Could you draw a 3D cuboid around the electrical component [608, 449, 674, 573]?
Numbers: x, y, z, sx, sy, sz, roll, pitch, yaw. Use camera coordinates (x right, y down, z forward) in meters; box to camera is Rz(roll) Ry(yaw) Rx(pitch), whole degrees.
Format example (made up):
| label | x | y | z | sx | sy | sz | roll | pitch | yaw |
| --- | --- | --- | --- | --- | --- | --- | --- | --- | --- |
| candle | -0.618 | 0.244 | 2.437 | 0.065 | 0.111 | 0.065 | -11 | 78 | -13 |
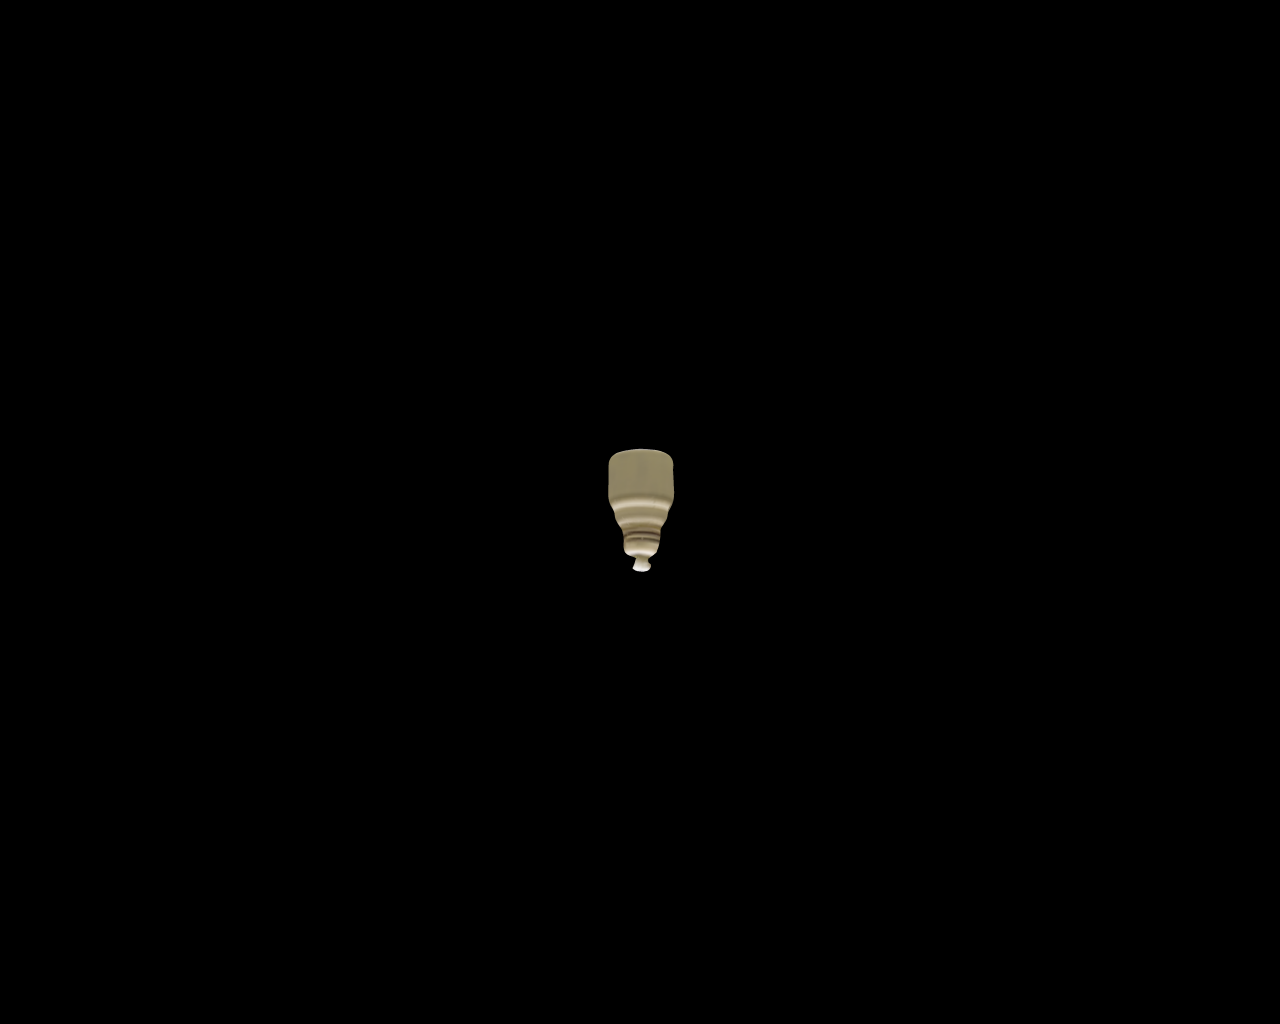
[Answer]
| label | x | y | z | sx | sy | sz | roll | pitch | yaw |
| --- | --- | --- | --- | --- | --- | --- | --- | --- | --- |
| electrical component | 0.001 | -0.003 | 0.650 | 0.040 | 0.078 | 0.040 | 0 | -14 | 0 |
